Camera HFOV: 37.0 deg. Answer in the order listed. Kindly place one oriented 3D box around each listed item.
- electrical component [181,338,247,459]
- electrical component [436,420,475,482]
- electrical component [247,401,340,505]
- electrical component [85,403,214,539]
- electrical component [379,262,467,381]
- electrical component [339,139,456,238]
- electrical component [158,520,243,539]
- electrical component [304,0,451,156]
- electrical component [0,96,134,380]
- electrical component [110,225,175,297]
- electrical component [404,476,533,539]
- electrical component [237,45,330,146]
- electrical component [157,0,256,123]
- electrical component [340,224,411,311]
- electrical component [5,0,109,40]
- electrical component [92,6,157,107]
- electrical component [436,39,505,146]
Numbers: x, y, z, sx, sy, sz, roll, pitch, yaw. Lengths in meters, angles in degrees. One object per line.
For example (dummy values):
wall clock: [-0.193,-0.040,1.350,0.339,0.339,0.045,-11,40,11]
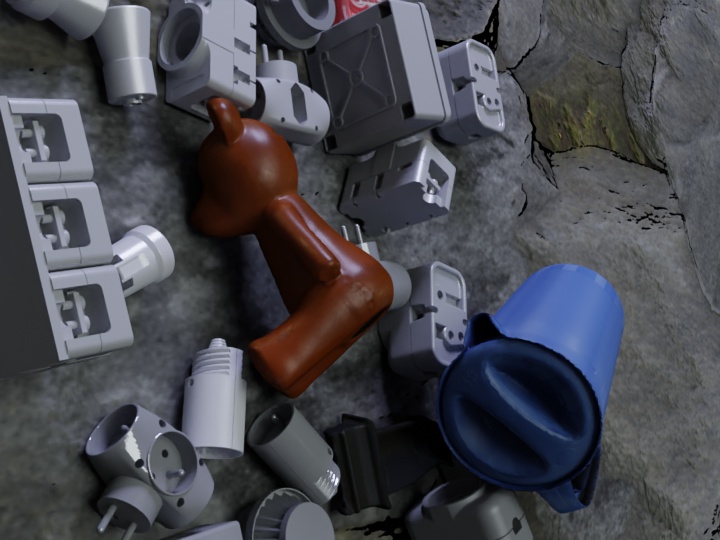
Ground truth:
electrical component: [-0.101,0.088,0.751,0.043,0.043,0.081,24,59,-45]
electrical component: [0.107,0.158,0.975,0.062,0.061,0.096,-40,109,-51]
electrical component: [-0.043,0.141,0.805,0.081,0.043,0.043,52,42,-26]
electrical component: [-0.140,0.139,0.681,0.077,0.044,0.079,51,42,-26]
electrical component: [0.056,0.047,0.954,0.054,0.059,0.095,23,59,-46]
electrical component: [0.034,-0.074,0.946,0.050,0.089,0.055,41,47,-36]
electrical component: [-0.100,0.192,0.686,0.083,0.076,0.047,-5,81,-53]
electrical component: [0.014,-0.166,0.941,0.056,0.109,0.108,-6,81,-50]
electrical component: [-0.195,-0.016,0.633,0.062,0.089,0.150,-10,85,-53]
electrical component: [-0.155,-0.003,0.723,0.046,0.040,0.040,-36,106,-45]
electrical component: [0.089,0.212,0.902,0.054,0.095,0.059,-30,101,-52]
electrical component: [-0.068,-0.146,0.882,0.077,0.043,0.079,6,72,-51]
electrical component: [-0.117,-0.168,0.822,0.056,0.050,0.089,20,61,-47]
electrical component: [0.000,0.000,0.912,0.077,0.044,0.079,-10,85,-53]
electrical component: [-0.204,-0.186,0.723,0.055,0.045,0.045,21,61,-46]
electrical component: [-0.166,-0.149,0.762,0.044,0.044,0.065,-8,88,-53]
electrical component: [0.105,-0.179,1.103,0.054,0.059,0.095,9,69,-50]
